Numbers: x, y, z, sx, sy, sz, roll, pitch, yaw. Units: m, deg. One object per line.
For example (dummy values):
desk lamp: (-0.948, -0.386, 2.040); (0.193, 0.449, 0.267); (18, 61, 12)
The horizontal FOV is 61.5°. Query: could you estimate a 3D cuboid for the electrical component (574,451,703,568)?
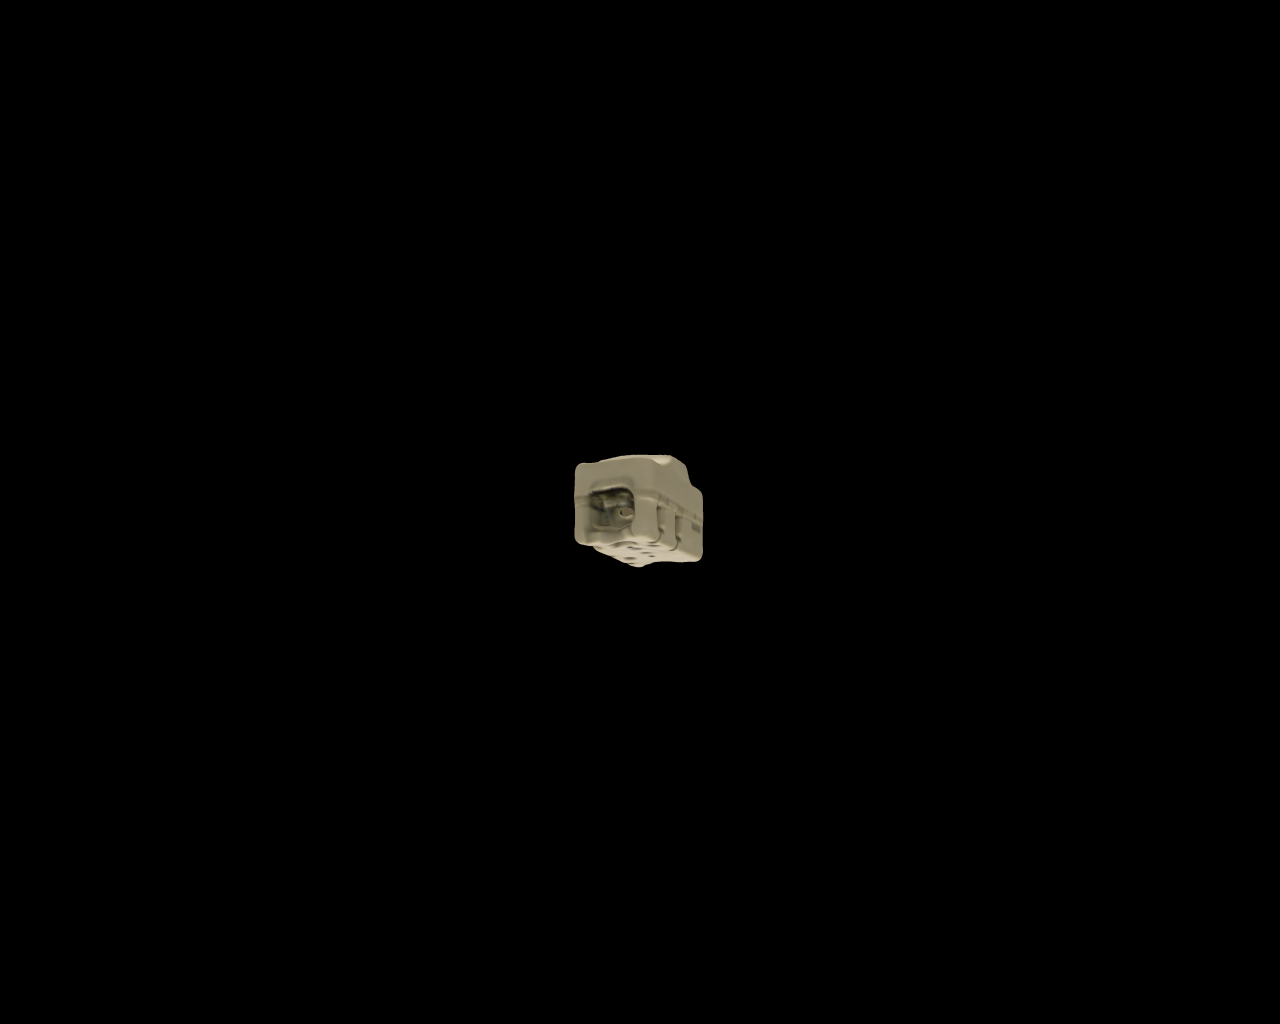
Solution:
electrical component: (0.001, -0.003, 0.650); (0.050, 0.056, 0.089); (-6, -15, 23)
